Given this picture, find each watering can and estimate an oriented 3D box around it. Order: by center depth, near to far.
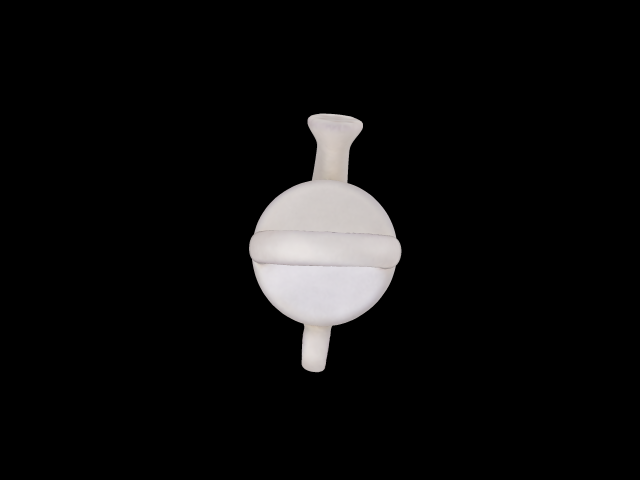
[{"bbox_3d":[0.001,0.001,0.400,0.101,0.194,0.173,-17,86,-1],"label":"watering can"}]
